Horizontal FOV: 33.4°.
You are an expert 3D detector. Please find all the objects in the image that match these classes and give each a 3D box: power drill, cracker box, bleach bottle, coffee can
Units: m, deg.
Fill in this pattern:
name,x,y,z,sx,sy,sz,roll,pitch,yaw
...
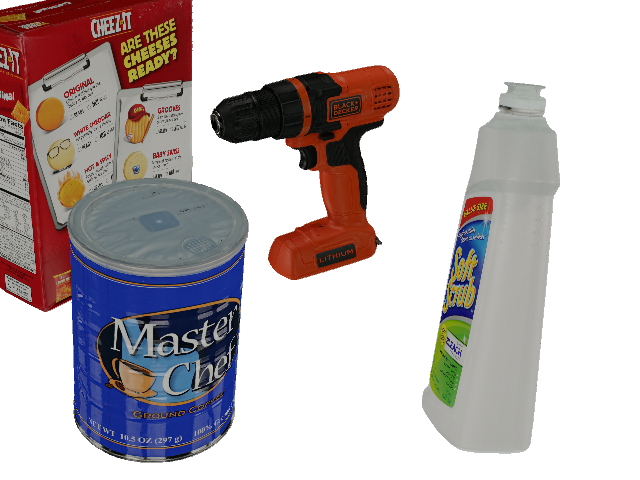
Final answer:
name,x,y,z,sx,sy,sz,roll,pitch,yaw
power drill,-0.011,-0.060,0.977,0.184,0.188,0.057,-15,32,-25
cracker box,-0.176,-0.076,0.815,0.072,0.214,0.163,20,31,32
bleach bottle,0.124,0.015,0.749,0.068,0.251,0.102,3,13,-10
coffee can,-0.099,0.047,0.645,0.103,0.140,0.103,5,31,-3
